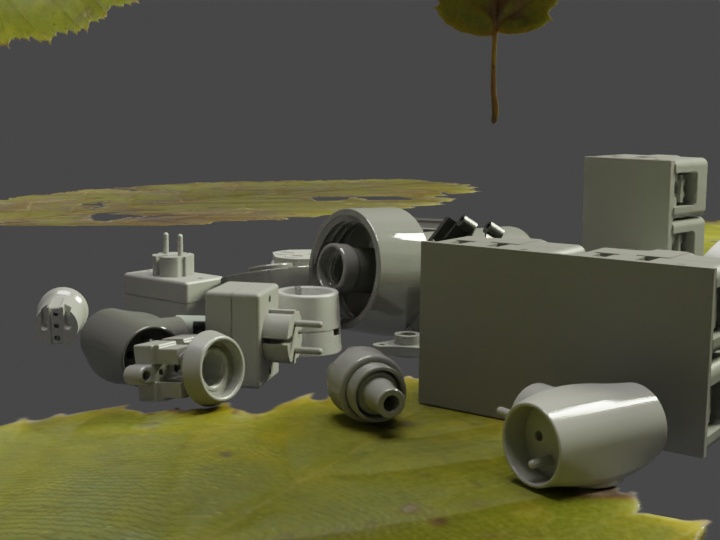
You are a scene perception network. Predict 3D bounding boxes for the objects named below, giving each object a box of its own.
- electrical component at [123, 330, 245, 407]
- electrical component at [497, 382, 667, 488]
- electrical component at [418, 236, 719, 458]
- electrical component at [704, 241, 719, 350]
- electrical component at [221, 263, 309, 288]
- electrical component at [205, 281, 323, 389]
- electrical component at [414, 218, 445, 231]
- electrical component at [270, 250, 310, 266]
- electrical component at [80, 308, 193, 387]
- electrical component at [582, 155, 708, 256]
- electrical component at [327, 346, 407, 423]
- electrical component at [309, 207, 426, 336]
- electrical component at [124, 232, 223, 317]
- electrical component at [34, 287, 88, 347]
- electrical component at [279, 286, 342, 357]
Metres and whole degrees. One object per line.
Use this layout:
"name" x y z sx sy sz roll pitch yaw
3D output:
"electrical component" -0.108 0.063 0.691 0.055 0.048 0.066 -3 5 36
"electrical component" 0.107 0.083 0.572 0.077 0.044 0.079 -5 10 -33
"electrical component" 0.131 0.039 0.659 0.186 0.105 0.060 7 11 35
"electrical component" 0.300 0.019 0.850 0.064 0.099 0.099 17 17 41
"electrical component" -0.075 0.027 0.947 0.099 0.064 0.099 -7 -3 0
"electrical component" -0.063 0.045 0.741 0.077 0.065 0.047 2 9 12
"electrical component" 0.034 -0.013 1.121 0.121 0.078 0.063 3 -20 19
"electrical component" -0.049 0.009 1.032 0.080 0.051 0.080 1 8 0
"electrical component" -0.146 0.053 0.760 0.079 0.043 0.077 -4 10 -35
"electrical component" 0.248 -0.024 0.938 0.062 0.150 0.089 -8 12 -40
"electrical component" 0.007 0.071 0.645 0.043 0.043 0.062 -3 11 -20
"electrical component" 0.000 0.000 0.880 0.060 0.108 0.108 3 5 -37
"electrical component" -0.169 0.004 0.972 0.083 0.075 0.047 7 11 37
"electrical component" -0.241 0.039 0.865 0.040 0.040 0.046 -1 15 -8
"electrical component" -0.042 0.039 0.842 0.055 0.047 0.055 1 8 0
